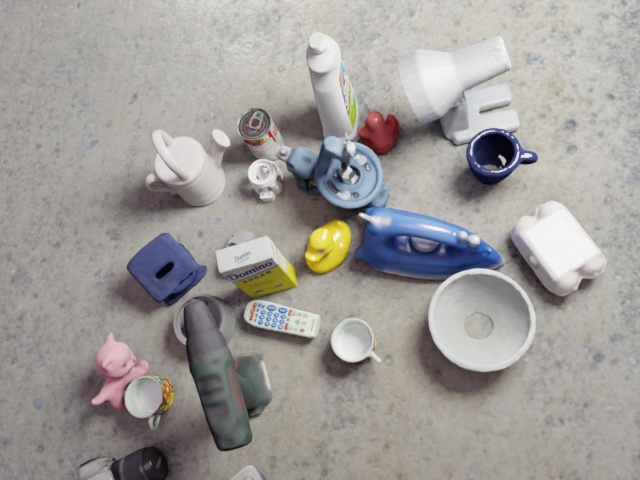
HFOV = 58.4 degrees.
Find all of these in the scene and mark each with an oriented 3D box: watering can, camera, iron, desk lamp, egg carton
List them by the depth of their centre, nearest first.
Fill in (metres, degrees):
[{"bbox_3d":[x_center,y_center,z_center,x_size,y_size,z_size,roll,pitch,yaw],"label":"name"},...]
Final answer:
[{"bbox_3d":[0.393,0.014,0.955,0.107,0.069,0.150,-32,70,1],"label":"egg carton"},{"bbox_3d":[-0.328,0.421,0.963,0.137,0.101,0.143,-28,70,2],"label":"camera"},{"bbox_3d":[0.185,-0.002,0.965,0.257,0.142,0.119,9,75,14],"label":"iron"},{"bbox_3d":[0.243,-0.260,0.993,0.203,0.214,0.118,-13,71,8],"label":"desk lamp"},{"bbox_3d":[-0.251,-0.148,1.070,0.100,0.194,0.173,40,85,20],"label":"watering can"}]

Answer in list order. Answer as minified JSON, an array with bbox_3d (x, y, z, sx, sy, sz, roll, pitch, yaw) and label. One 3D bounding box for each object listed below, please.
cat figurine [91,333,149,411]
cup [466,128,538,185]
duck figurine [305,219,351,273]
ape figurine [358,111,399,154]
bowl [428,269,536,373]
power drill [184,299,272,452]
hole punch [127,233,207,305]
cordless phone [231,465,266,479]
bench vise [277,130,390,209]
[{"bbox_3d":[-0.368,0.235,1.018,0.067,0.118,0.128,17,78,16],"label":"cat figurine"},{"bbox_3d":[0.315,-0.136,1.003,0.117,0.095,0.092,6,75,13],"label":"cup"},{"bbox_3d":[0.009,0.004,1.028,0.077,0.086,0.104,33,82,19],"label":"duck figurine"},{"bbox_3d":[0.108,-0.209,1.070,0.077,0.092,0.076,-7,72,10],"label":"ape figurine"},{"bbox_3d":[0.262,0.136,0.943,0.167,0.075,0.167,-3,73,11],"label":"bowl"},{"bbox_3d":[-0.149,0.221,0.930,0.075,0.209,0.229,-20,70,5],"label":"power drill"},{"bbox_3d":[-0.285,0.054,1.071,0.109,0.091,0.101,-42,70,-3],"label":"hole punch"},{"bbox_3d":[-0.151,0.428,0.880,0.147,0.185,0.094,-46,70,-4],"label":"cordless phone"},{"bbox_3d":[0.012,-0.121,0.994,0.207,0.220,0.121,3,74,13],"label":"bench vise"}]
